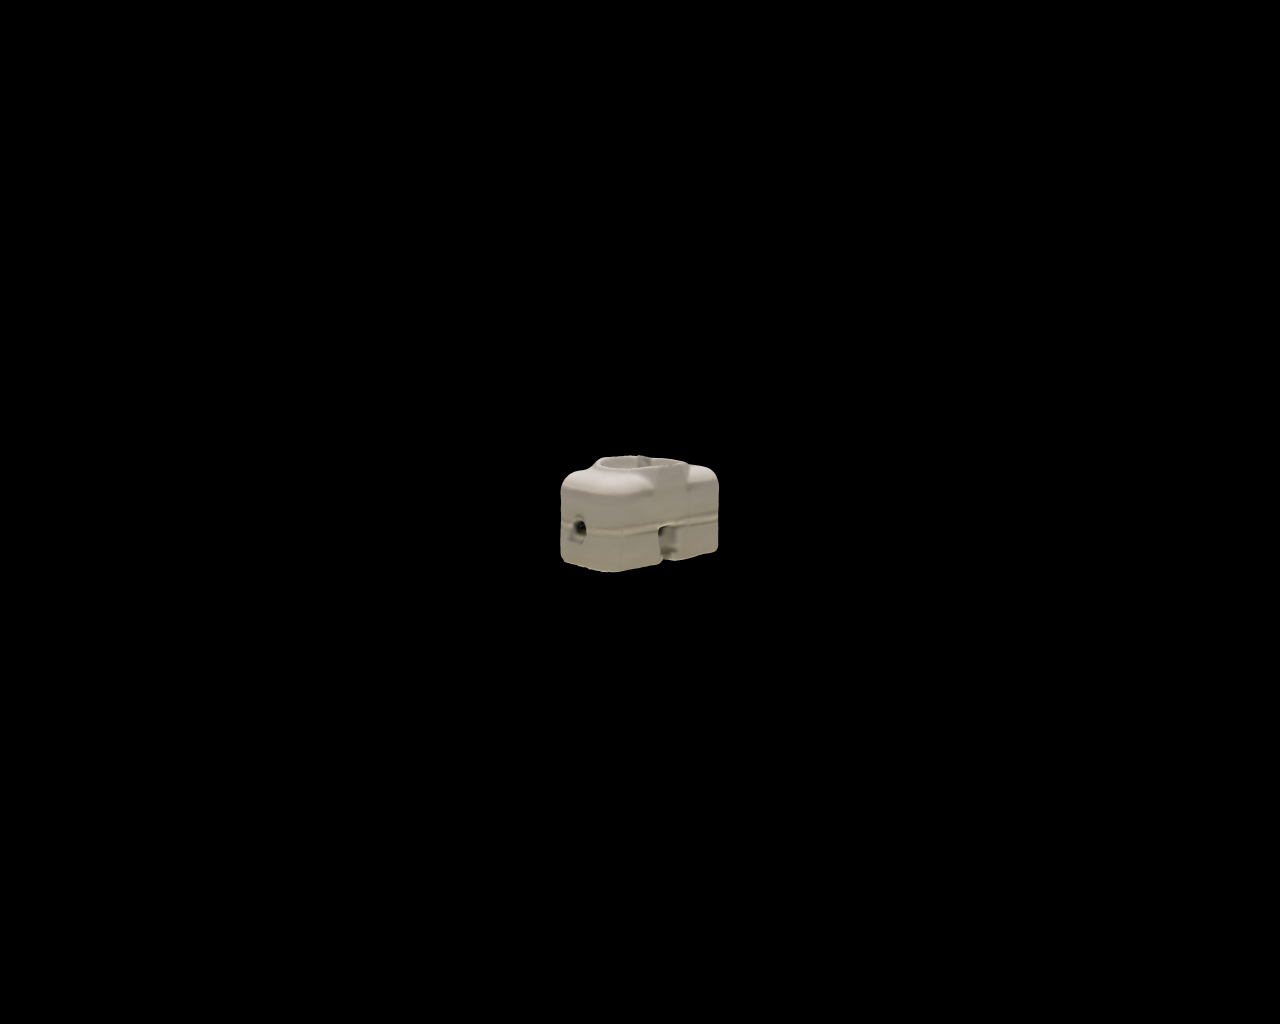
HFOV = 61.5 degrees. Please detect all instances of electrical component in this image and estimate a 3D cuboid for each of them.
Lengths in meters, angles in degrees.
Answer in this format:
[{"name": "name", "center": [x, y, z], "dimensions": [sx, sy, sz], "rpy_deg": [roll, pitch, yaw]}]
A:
[{"name": "electrical component", "center": [0.001, -0.003, 0.650], "dimensions": [0.095, 0.059, 0.054], "rpy_deg": [-8, 13, -39]}]
